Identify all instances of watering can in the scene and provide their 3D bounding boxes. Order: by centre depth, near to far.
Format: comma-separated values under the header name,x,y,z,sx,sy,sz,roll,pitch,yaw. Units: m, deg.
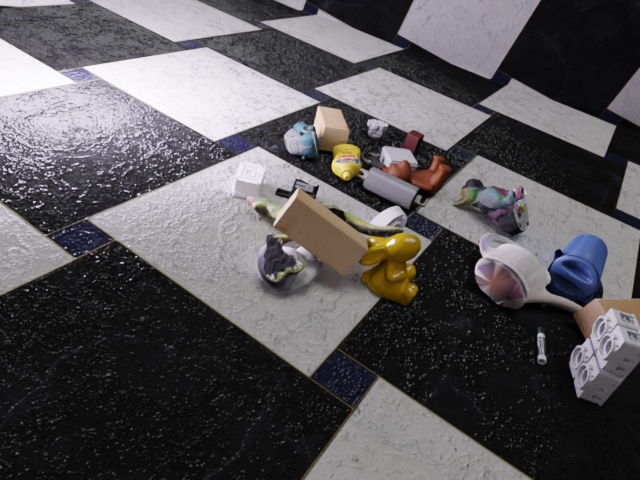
name,x,y,z,sx,sy,sz,roll,pitch,yaw
watering can,0.549,0.115,1.361,0.227,0.101,0.352,-22,59,-41

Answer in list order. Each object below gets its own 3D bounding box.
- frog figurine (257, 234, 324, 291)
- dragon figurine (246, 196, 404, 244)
name,x,y,z,sx,sy,sz,roll,pitch,yaw
frog figurine,-0.068,0.061,1.209,0.138,0.123,0.158,23,-2,23
dragon figurine,0.004,-0.069,1.369,0.410,0.120,0.247,6,21,-2
